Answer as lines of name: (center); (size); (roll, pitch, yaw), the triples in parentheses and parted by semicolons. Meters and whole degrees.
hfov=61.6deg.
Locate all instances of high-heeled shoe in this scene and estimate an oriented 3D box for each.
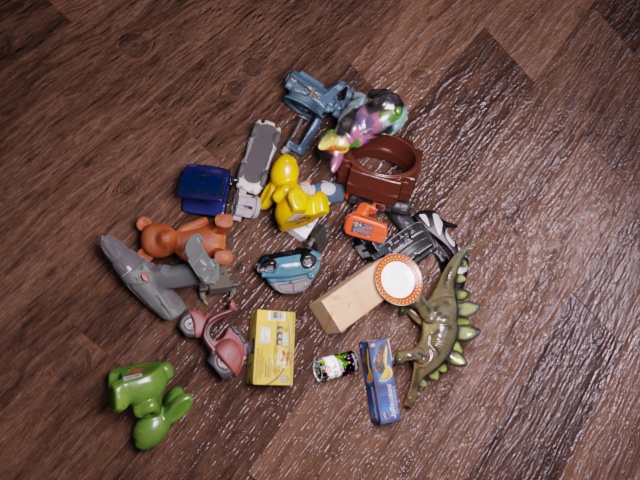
high-heeled shoe: (0.321, 0.039, 1.471); (0.145, 0.086, 0.248); (7, 71, -18)

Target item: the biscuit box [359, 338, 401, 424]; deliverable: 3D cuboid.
biscuit box: (0.149, 0.349, 1.336); (0.059, 0.063, 0.202); (-5, 80, -22)

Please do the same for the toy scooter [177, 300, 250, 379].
toy scooter: (-0.219, 0.213, 1.213); (0.135, 0.075, 0.184); (-39, 89, -26)

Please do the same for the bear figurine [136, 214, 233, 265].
bear figurine: (-0.305, -0.001, 1.198); (0.196, 0.132, 0.120); (6, 79, -27)

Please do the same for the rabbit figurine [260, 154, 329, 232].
rabbit figurine: (-0.072, -0.117, 1.294); (0.122, 0.162, 0.173); (-8, 75, -38)

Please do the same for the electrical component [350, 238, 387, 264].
electrical component: (0.130, 0.014, 1.375); (0.048, 0.119, 0.075); (-37, 91, -22)

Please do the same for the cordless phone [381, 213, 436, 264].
cordless phone: (0.207, -0.014, 1.442); (0.146, 0.088, 0.184); (-35, 71, -2)

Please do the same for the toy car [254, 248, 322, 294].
toy car: (-0.071, 0.079, 1.290); (0.162, 0.109, 0.102); (-12, 100, -15)

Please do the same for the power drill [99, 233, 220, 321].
power drill: (-0.332, 0.058, 1.131); (0.231, 0.207, 0.086); (60, 20, -20)

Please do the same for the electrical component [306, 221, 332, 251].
electrical component: (-0.003, -0.004, 1.359); (0.021, 0.063, 0.094); (21, 52, 28)

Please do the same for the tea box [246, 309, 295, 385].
tea box: (-0.114, 0.250, 1.248); (0.098, 0.068, 0.169); (9, 76, -20)

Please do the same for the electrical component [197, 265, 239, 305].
electrical component: (-0.241, 0.103, 1.246); (0.102, 0.045, 0.078); (-12, 54, -27)

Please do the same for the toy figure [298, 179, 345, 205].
toy figure: (-0.014, -0.125, 1.384); (0.154, 0.057, 0.064); (2, 39, -20)

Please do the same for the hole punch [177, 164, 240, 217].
hole punch: (-0.268, -0.124, 1.249); (0.142, 0.092, 0.116); (6, 73, -1)

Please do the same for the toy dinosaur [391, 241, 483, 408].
toy dinosaur: (0.306, 0.206, 1.385); (0.199, 0.105, 0.471); (18, 82, -7)

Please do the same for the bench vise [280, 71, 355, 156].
bench vise: (-0.017, -0.315, 1.397); (0.223, 0.129, 0.240); (29, 89, -24)

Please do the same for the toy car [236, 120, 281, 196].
toy car: (-0.154, -0.209, 1.346); (0.073, 0.056, 0.201); (19, 70, -10)

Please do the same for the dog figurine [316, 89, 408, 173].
dog figurine: (0.089, -0.260, 1.304); (0.219, 0.192, 0.108); (-52, 128, -27)

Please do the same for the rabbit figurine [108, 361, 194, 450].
rabbit figurine: (-0.354, 0.345, 1.123); (0.159, 0.121, 0.170); (-13, 101, -31)

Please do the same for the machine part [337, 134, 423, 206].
machine part: (0.157, -0.194, 1.395); (0.202, 0.087, 0.201); (18, 46, 5)
